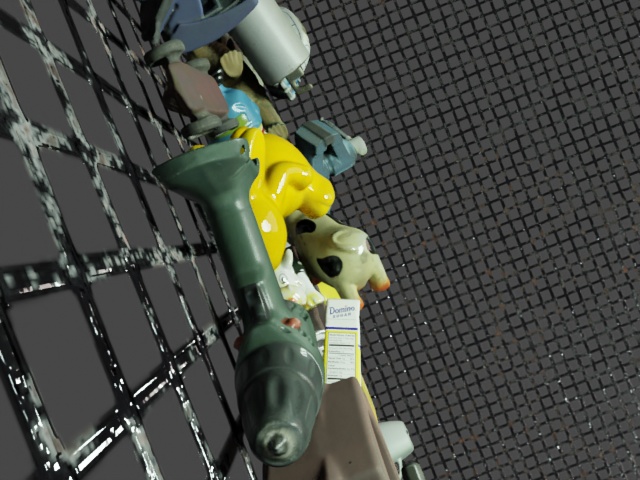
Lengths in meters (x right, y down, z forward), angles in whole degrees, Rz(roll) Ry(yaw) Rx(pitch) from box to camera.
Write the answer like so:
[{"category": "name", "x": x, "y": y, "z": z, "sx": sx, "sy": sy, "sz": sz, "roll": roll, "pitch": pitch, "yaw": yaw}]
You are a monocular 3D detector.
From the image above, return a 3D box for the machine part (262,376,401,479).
[{"category": "machine part", "x": 0.030, "y": 0.224, "z": 0.399, "sx": 0.201, "sy": 0.087, "sz": 0.200, "roll": -114, "pitch": -178, "yaw": -79}]

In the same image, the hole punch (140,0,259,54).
[{"category": "hole punch", "x": -0.135, "y": -0.260, "z": 0.580, "sx": 0.092, "sy": 0.115, "sz": 0.142, "roll": 21, "pitch": 31, "yaw": -38}]

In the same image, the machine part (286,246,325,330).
[{"category": "machine part", "x": -0.029, "y": 0.096, "z": 0.814, "sx": 0.179, "sy": 0.056, "sz": 0.179, "roll": -24, "pitch": 92, "yaw": -88}]

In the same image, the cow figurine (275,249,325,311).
[{"category": "cow figurine", "x": -0.044, "y": 0.048, "z": 0.633, "sx": 0.098, "sy": 0.068, "sz": 0.167, "roll": 62, "pitch": -3, "yaw": 8}]

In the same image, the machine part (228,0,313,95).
[{"category": "machine part", "x": -0.091, "y": -0.296, "z": 0.717, "sx": 0.243, "sy": 0.079, "sz": 0.079, "roll": 51, "pitch": 9, "yaw": -27}]

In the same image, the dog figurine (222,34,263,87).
[{"category": "dog figurine", "x": -0.162, "y": -0.280, "z": 0.987, "sx": 0.172, "sy": 0.121, "sz": 0.190, "roll": -13, "pitch": 101, "yaw": -56}]

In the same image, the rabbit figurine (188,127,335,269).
[{"category": "rabbit figurine", "x": -0.062, "y": -0.043, "z": 0.573, "sx": 0.173, "sy": 0.122, "sz": 0.162, "roll": -83, "pitch": 155, "yaw": -48}]

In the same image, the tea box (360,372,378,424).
[{"category": "tea box", "x": 0.037, "y": 0.236, "z": 0.920, "sx": 0.098, "sy": 0.068, "sz": 0.169, "roll": 27, "pitch": 42, "yaw": -87}]

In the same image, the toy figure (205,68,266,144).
[{"category": "toy figure", "x": -0.109, "y": -0.132, "z": 0.715, "sx": 0.180, "sy": 0.089, "sz": 0.082, "roll": 57, "pitch": 35, "yaw": -26}]

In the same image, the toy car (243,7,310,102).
[{"category": "toy car", "x": -0.069, "y": -0.302, "z": 0.830, "sx": 0.161, "sy": 0.103, "sz": 0.109, "roll": 54, "pitch": 5, "yaw": 7}]

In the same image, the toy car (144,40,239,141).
[{"category": "toy car", "x": -0.131, "y": -0.148, "z": 0.555, "sx": 0.202, "sy": 0.053, "sz": 0.089, "roll": -95, "pitch": 162, "yaw": -76}]

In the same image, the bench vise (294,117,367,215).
[{"category": "bench vise", "x": -0.013, "y": -0.065, "z": 0.871, "sx": 0.129, "sy": 0.223, "sz": 0.240, "roll": 28, "pitch": -32, "yaw": 37}]

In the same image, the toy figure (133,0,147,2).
[{"category": "toy figure", "x": -0.177, "y": -0.270, "z": 0.514, "sx": 0.057, "sy": 0.064, "sz": 0.155, "roll": 90, "pitch": -17, "yaw": -50}]

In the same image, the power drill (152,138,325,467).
[{"category": "power drill", "x": -0.050, "y": 0.033, "z": 0.403, "sx": 0.232, "sy": 0.086, "sz": 0.207, "roll": 78, "pitch": -14, "yaw": -89}]

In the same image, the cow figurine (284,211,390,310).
[{"category": "cow figurine", "x": -0.001, "y": -0.002, "z": 0.702, "sx": 0.195, "sy": 0.085, "sz": 0.127, "roll": 33, "pitch": -33, "yaw": 53}]

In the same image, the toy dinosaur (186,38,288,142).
[{"category": "toy dinosaur", "x": -0.124, "y": -0.215, "z": 0.873, "sx": 0.470, "sy": 0.105, "sz": 0.199, "roll": 65, "pitch": 3, "yaw": -51}]

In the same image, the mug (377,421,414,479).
[{"category": "mug", "x": 0.108, "y": 0.363, "z": 0.921, "sx": 0.080, "sy": 0.107, "sz": 0.110, "roll": 64, "pitch": 1, "yaw": -46}]

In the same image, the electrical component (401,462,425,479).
[{"category": "electrical component", "x": 0.088, "y": 0.224, "z": 0.424, "sx": 0.063, "sy": 0.021, "sz": 0.094, "roll": 68, "pitch": 0, "yaw": -64}]
